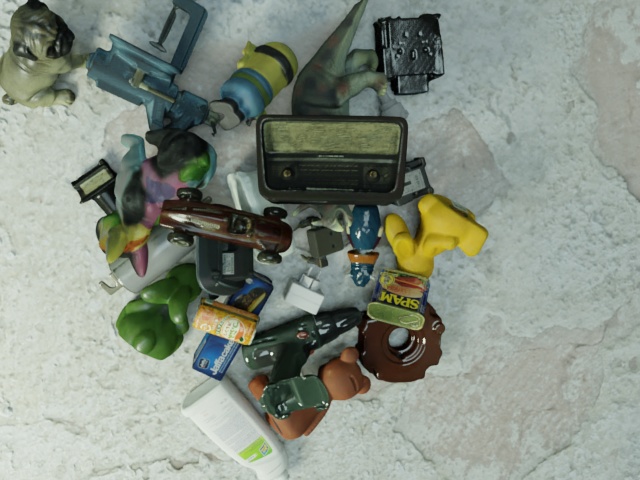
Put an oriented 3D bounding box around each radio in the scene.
[{"bbox_3d":[0.017,-0.121,0.832,0.230,0.073,0.131,1,89,4],"label":"radio"}]

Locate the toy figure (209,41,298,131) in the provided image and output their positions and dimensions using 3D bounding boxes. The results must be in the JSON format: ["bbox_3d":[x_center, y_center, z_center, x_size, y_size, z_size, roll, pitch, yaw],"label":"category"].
[{"bbox_3d":[-0.103,-0.252,0.879,0.089,0.082,0.180,19,54,14],"label":"toy figure"}]

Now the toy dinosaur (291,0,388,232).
[{"bbox_3d":[0.015,-0.219,0.922,0.192,0.131,0.404,-5,94,-8],"label":"toy dinosaur"}]

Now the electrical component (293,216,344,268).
[{"bbox_3d":[-0.001,-0.002,0.989,0.078,0.045,0.102,-25,107,-33],"label":"electrical component"}]

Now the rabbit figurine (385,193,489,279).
[{"bbox_3d":[0.197,0.009,0.983,0.162,0.122,0.173,18,119,-24],"label":"rabbit figurine"}]

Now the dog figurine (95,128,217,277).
[{"bbox_3d":[-0.266,-0.055,0.853,0.192,0.108,0.219,-1,70,24],"label":"dog figurine"}]

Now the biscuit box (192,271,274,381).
[{"bbox_3d":[-0.159,0.152,0.979,0.063,0.059,0.202,29,94,-12],"label":"biscuit box"}]

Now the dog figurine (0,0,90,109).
[{"bbox_3d":[-0.437,-0.267,0.801,0.121,0.191,0.172,34,95,-12],"label":"dog figurine"}]

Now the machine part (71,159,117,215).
[{"bbox_3d":[-0.356,-0.064,0.926,0.084,0.039,0.138,-41,101,-9],"label":"machine part"}]

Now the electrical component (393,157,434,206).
[{"bbox_3d":[0.142,-0.102,0.991,0.119,0.048,0.074,-17,101,-7],"label":"electrical component"}]

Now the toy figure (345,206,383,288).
[{"bbox_3d":[0.083,0.010,0.995,0.058,0.064,0.154,-12,110,-46],"label":"toy figure"}]

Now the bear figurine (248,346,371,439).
[{"bbox_3d":[-0.014,0.274,1.004,0.196,0.132,0.120,-36,118,-21],"label":"bear figurine"}]

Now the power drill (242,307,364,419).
[{"bbox_3d":[-0.027,0.201,0.935,0.232,0.207,0.085,-15,120,5],"label":"power drill"}]

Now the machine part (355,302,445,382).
[{"bbox_3d":[0.154,0.191,1.037,0.179,0.056,0.179,-1,100,-7],"label":"machine part"}]

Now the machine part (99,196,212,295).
[{"bbox_3d":[-0.275,0.013,0.930,0.243,0.079,0.079,-39,103,-1],"label":"machine part"}]

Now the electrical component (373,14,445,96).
[{"bbox_3d":[0.158,-0.325,0.951,0.115,0.058,0.134,-8,100,-5],"label":"electrical component"}]

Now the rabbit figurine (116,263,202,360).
[{"bbox_3d":[-0.268,0.107,0.923,0.121,0.159,0.170,33,78,-3],"label":"rabbit figurine"}]

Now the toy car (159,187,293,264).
[{"bbox_3d":[-0.137,-0.022,0.813,0.202,0.053,0.089,14,74,-17],"label":"toy car"}]

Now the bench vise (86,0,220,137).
[{"bbox_3d":[-0.241,-0.287,0.867,0.223,0.129,0.240,25,99,-15],"label":"bench vise"}]

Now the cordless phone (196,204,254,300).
[{"bbox_3d":[-0.169,0.028,0.915,0.089,0.184,0.146,1,74,-15],"label":"cordless phone"}]
